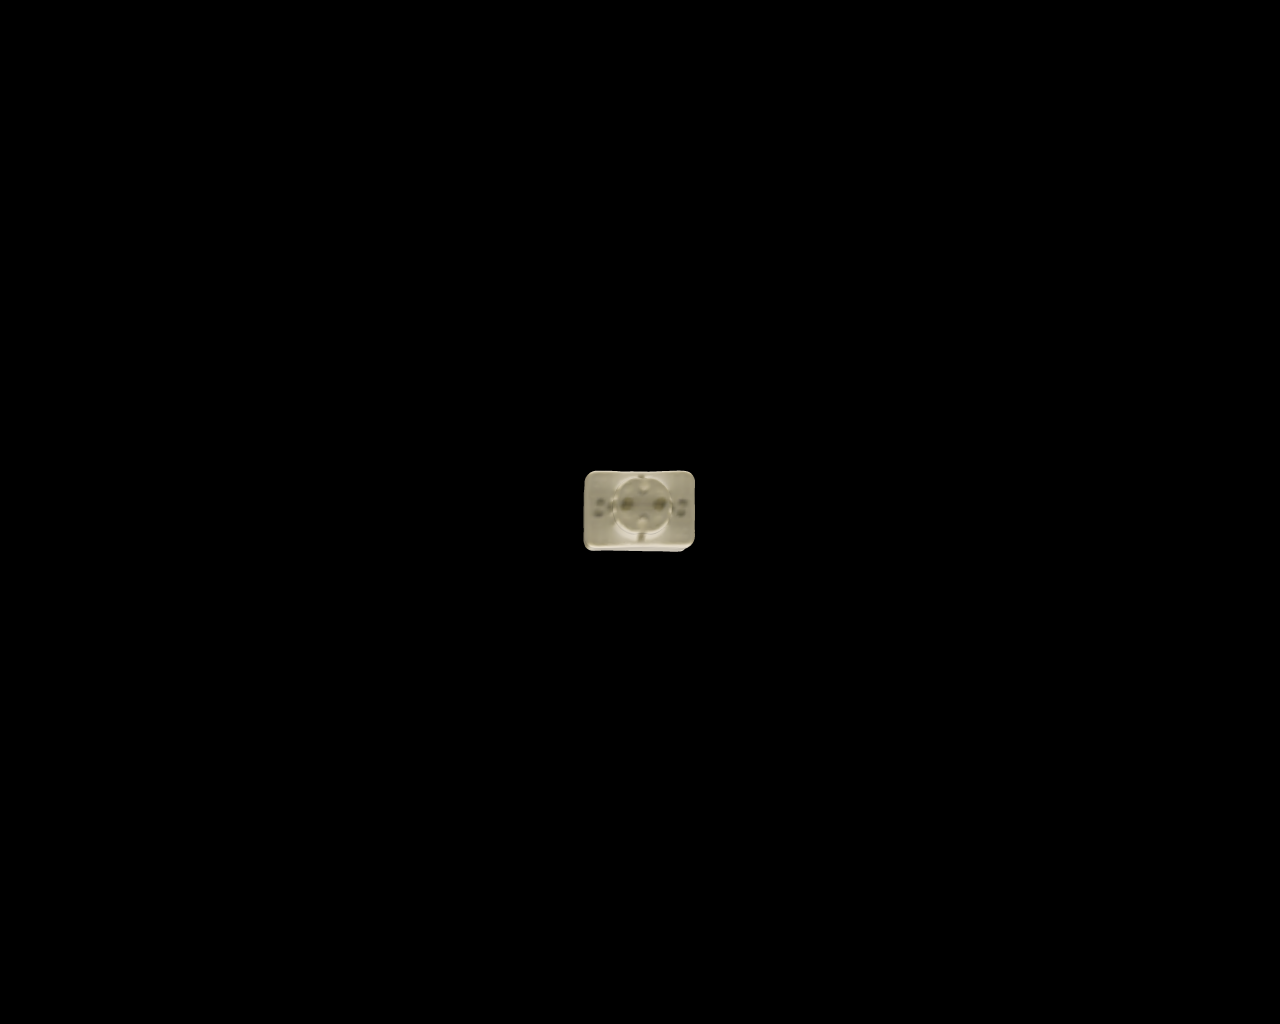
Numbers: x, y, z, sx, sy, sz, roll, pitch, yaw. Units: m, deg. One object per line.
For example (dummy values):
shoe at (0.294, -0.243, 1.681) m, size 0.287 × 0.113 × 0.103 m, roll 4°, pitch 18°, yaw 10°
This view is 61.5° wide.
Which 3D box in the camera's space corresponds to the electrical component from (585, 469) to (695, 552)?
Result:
electrical component at (0.001, -0.003, 0.650) m, size 0.066 × 0.047 × 0.076 m, roll 1°, pitch -7°, yaw -5°
